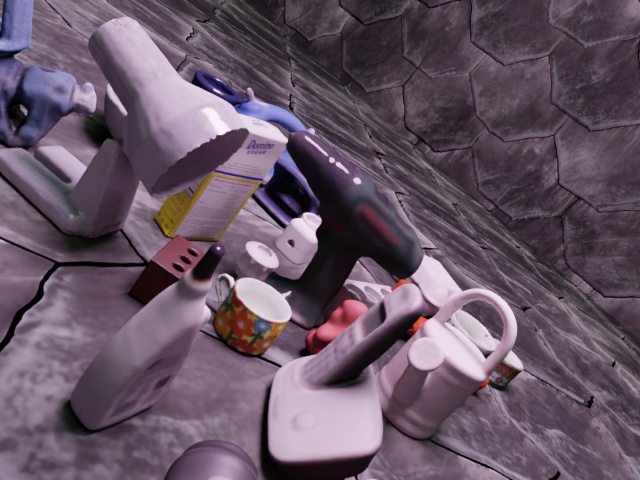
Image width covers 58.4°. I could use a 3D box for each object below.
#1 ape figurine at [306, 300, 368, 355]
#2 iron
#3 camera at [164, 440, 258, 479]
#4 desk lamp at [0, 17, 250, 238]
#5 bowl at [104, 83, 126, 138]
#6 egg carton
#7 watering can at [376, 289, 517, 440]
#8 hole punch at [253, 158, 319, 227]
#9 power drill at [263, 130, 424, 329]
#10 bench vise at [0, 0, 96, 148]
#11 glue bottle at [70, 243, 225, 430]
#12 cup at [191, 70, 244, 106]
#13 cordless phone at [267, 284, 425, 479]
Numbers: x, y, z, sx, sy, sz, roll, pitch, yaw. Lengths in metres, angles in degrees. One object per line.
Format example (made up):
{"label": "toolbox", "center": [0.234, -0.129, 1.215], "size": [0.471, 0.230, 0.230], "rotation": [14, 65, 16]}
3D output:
{"label": "ape figurine", "center": [0.025, 0.110, 0.699], "size": [0.078, 0.092, 0.076], "rotation": [12, 32, -50]}
{"label": "iron", "center": [-0.082, -0.182, 1.076], "size": [0.259, 0.141, 0.118], "rotation": [17, 29, -44]}
{"label": "camera", "center": [-0.061, 0.196, 0.358], "size": [0.143, 0.100, 0.137], "rotation": [35, 20, -9]}
{"label": "desk lamp", "center": [-0.204, -0.104, 0.598], "size": [0.203, 0.213, 0.118], "rotation": [40, 20, 6]}
{"label": "bowl", "center": [-0.246, -0.155, 0.839], "size": [0.168, 0.074, 0.167], "rotation": [33, 21, -14]}
{"label": "egg carton", "center": [0.203, 0.086, 1.083], "size": [0.108, 0.069, 0.150], "rotation": [21, 26, -38]}
{"label": "watering can", "center": [0.155, 0.145, 0.695], "size": [0.101, 0.194, 0.173], "rotation": [41, 20, 8]}
{"label": "hole punch", "center": [-0.045, -0.085, 1.000], "size": [0.108, 0.091, 0.101], "rotation": [44, 21, 17]}
{"label": "power drill", "center": [0.007, 0.003, 0.730], "size": [0.230, 0.208, 0.075], "rotation": [33, 21, -14]}
{"label": "bench vise", "center": [-0.341, -0.230, 0.632], "size": [0.208, 0.219, 0.121], "rotation": [21, 26, -39]}
{"label": "glue bottle", "center": [-0.118, 0.069, 0.431], "size": [0.037, 0.173, 0.078], "rotation": [45, 21, 19]}
{"label": "cup", "center": [-0.204, -0.251, 1.087], "size": [0.118, 0.095, 0.091], "rotation": [26, 23, -28]}
{"label": "cordless phone", "center": [0.033, 0.129, 0.536], "size": [0.094, 0.185, 0.147], "rotation": [31, 21, -18]}
